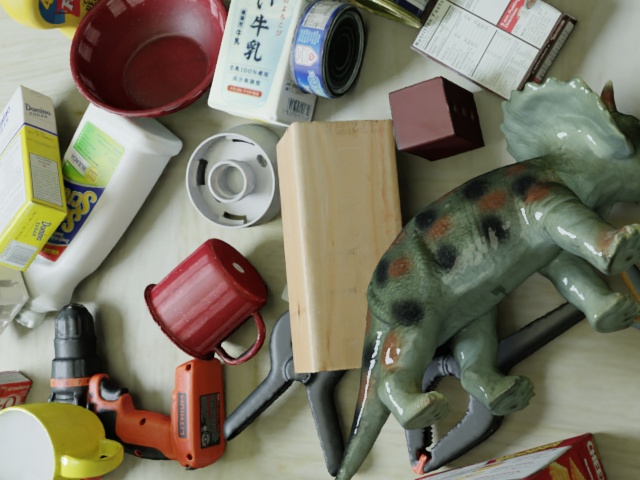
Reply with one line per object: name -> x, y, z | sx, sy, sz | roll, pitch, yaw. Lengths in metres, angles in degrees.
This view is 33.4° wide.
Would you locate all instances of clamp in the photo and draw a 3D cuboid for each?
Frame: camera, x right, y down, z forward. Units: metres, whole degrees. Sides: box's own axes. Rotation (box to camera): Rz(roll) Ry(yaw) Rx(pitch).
clamp -> -0.025, 0.123, 0.978 | 0.120, 0.039, 0.171 | 7, 85, 11
clamp -> 0.118, 0.097, 0.914 | 0.165, 0.036, 0.210 | 31, 97, 25

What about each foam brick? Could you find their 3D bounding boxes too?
foam brick -> 0.100, -0.102, 0.911 | 0.051, 0.078, 0.053 | -15, 81, 26

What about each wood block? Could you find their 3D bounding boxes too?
wood block -> 0.019, 0.008, 0.917 | 0.090, 0.091, 0.206 | -3, 83, -11

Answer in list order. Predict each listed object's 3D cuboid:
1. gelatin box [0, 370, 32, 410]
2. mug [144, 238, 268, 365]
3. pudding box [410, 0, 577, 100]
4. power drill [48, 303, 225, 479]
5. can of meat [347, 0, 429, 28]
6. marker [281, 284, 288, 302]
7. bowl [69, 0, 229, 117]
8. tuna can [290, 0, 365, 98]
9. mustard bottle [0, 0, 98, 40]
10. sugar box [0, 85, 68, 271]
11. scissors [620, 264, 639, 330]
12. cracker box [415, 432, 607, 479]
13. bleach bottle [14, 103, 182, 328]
gelatin box -> -0.349, 0.176, 1.109 | 0.030, 0.089, 0.073 | 27, 99, 24
mug -> -0.096, 0.062, 0.994 | 0.081, 0.093, 0.117 | -41, 77, 13
pudding box -> 0.147, -0.177, 0.914 | 0.114, 0.039, 0.090 | 36, 104, 26
power drill -> -0.185, 0.152, 1.049 | 0.188, 0.057, 0.184 | -4, 89, 29
can of meat -> 0.065, -0.241, 0.932 | 0.102, 0.057, 0.084 | 35, 101, 53
marker -> -0.007, 0.001, 0.989 | 0.020, 0.020, 0.121 | 24, 98, 25
bowl -> -0.157, -0.177, 1.035 | 0.162, 0.055, 0.162 | -4, 66, 9
tuna can -> 0.008, -0.171, 0.955 | 0.034, 0.086, 0.086 | 15, 94, 24
mustard bottle -> -0.259, -0.250, 1.031 | 0.058, 0.191, 0.096 | 17, 95, 26
sugar box -> -0.300, -0.064, 1.078 | 0.093, 0.048, 0.176 | -46, 40, 29
scissors -> 0.293, 0.074, 0.840 | 0.096, 0.016, 0.202 | -42, 80, 7
cracker box -> 0.119, 0.213, 0.809 | 0.164, 0.213, 0.072 | -21, 80, 24
bleach bottle -> -0.240, -0.017, 1.081 | 0.103, 0.068, 0.251 | 38, 105, 30
